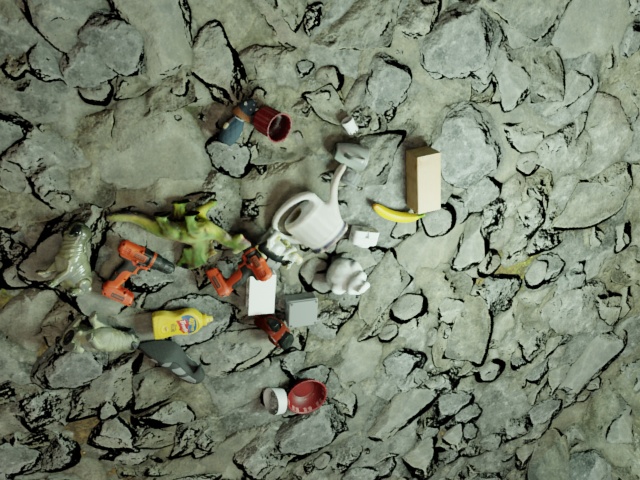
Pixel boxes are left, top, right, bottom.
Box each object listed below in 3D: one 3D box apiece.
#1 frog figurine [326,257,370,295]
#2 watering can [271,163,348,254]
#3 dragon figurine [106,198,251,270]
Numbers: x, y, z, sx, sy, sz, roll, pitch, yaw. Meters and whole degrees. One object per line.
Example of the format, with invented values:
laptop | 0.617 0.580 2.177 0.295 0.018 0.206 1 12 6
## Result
frog figurine | 0.094 0.137 1.784 0.137 0.162 0.121 -42 119 3
watering can | 0.005 -0.084 1.667 0.344 0.106 0.221 -37 121 21
dragon figurine | -0.419 -0.001 1.580 0.410 0.125 0.237 -4 122 0
